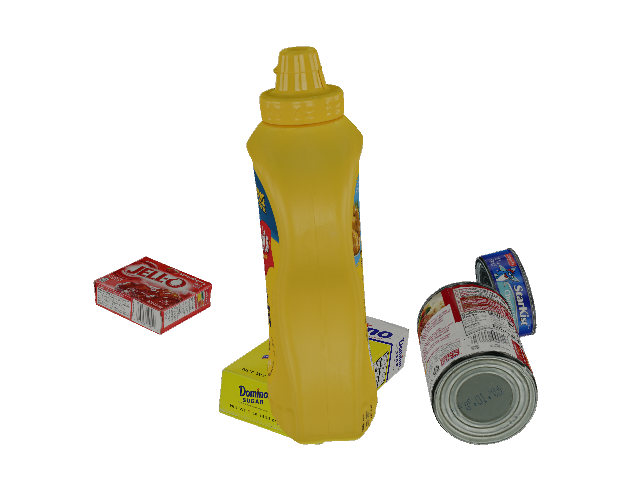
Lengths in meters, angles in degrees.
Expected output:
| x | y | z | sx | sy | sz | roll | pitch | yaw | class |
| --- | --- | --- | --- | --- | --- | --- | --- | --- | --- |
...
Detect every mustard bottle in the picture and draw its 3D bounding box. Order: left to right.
| x | y | z | sx | sy | sz | roll | pitch | yaw | class |
| --- | --- | --- | --- | --- | --- | --- | --- | --- | --- |
| -0.004 | -0.001 | 0.540 | 0.058 | 0.192 | 0.096 | -4 | 19 | -1 | mustard bottle |

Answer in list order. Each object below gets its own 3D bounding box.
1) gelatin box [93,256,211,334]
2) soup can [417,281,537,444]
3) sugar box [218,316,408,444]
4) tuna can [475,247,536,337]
| x | y | z | sx | sy | sz | roll | pitch | yaw | class |
| --- | --- | --- | --- | --- | --- | --- | --- | --- | --- |
| -0.162 | 0.051 | 1.029 | 0.089 | 0.030 | 0.073 | 21 | 30 | 29 | gelatin box |
| 0.102 | 0.078 | 0.703 | 0.068 | 0.068 | 0.102 | 0 | 23 | 0 | soup can |
| -0.001 | 0.106 | 0.898 | 0.093 | 0.048 | 0.176 | 15 | 23 | 22 | sugar box |
| 0.175 | 0.052 | 1.016 | 0.033 | 0.086 | 0.086 | -14 | 0 | -2 | tuna can |
